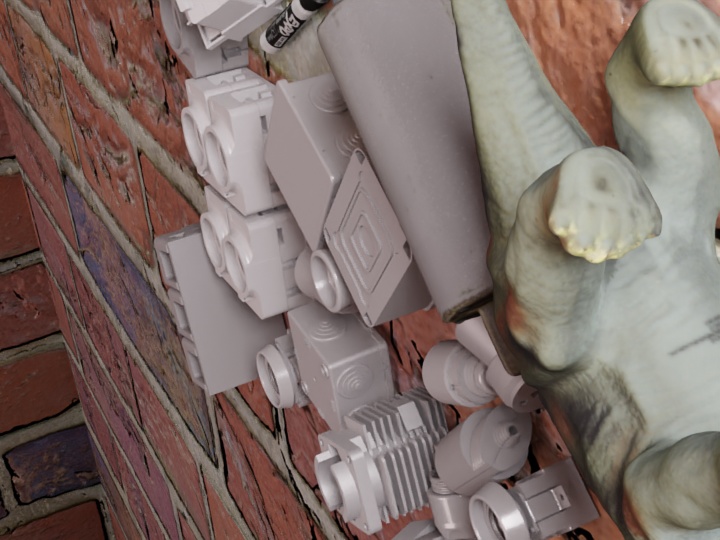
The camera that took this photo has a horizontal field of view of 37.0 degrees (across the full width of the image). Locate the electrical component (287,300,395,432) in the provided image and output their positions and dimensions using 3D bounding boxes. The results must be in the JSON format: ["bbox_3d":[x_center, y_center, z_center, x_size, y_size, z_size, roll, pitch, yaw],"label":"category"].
[{"bbox_3d":[-0.014,0.076,0.834,0.099,0.048,0.099,48,153,51],"label":"electrical component"}]

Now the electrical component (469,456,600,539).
[{"bbox_3d":[0.096,0.137,0.610,0.048,0.055,0.066,66,158,15],"label":"electrical component"}]

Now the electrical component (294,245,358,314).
[{"bbox_3d":[-0.018,0.006,0.795,0.055,0.045,0.045,26,131,61],"label":"electrical component"}]

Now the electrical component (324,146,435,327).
[{"bbox_3d":[0.027,-0.025,0.643,0.078,0.057,0.113,64,157,18],"label":"electrical component"}]

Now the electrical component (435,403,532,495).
[{"bbox_3d":[0.078,0.106,0.647,0.043,0.043,0.081,65,158,16],"label":"electrical component"}]

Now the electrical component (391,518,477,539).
[{"bbox_3d":[0.050,0.208,0.739,0.062,0.096,0.061,-20,88,40],"label":"electrical component"}]

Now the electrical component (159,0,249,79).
[{"bbox_3d":[-0.127,-0.207,0.871,0.050,0.056,0.089,53,152,39],"label":"electrical component"}]

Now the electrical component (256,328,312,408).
[{"bbox_3d":[-0.054,0.085,0.929,0.078,0.057,0.058,51,151,42],"label":"electrical component"}]

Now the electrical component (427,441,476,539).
[{"bbox_3d":[0.065,0.142,0.708,0.043,0.043,0.062,-3,103,68],"label":"electrical component"}]

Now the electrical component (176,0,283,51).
[{"bbox_3d":[-0.111,-0.235,0.783,0.079,0.063,0.121,-28,79,28],"label":"electrical component"}]

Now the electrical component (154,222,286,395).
[{"bbox_3d":[-0.130,0.030,1.024,0.062,0.089,0.150,15,121,65],"label":"electrical component"}]

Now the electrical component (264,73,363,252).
[{"bbox_3d":[-0.022,-0.075,0.734,0.099,0.048,0.099,61,156,24],"label":"electrical component"}]

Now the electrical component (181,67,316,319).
[{"bbox_3d":[-0.094,-0.064,0.902,0.105,0.060,0.186,40,142,53],"label":"electrical component"}]

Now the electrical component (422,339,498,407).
[{"bbox_3d":[0.068,0.061,0.639,0.078,0.040,0.040,-8,100,68],"label":"electrical component"}]

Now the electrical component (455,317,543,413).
[{"bbox_3d":[0.084,0.043,0.579,0.055,0.045,0.045,55,153,35],"label":"electrical component"}]

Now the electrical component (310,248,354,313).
[{"bbox_3d":[0.000,0.000,0.732,0.045,0.055,0.045,50,150,43],"label":"electrical component"}]
